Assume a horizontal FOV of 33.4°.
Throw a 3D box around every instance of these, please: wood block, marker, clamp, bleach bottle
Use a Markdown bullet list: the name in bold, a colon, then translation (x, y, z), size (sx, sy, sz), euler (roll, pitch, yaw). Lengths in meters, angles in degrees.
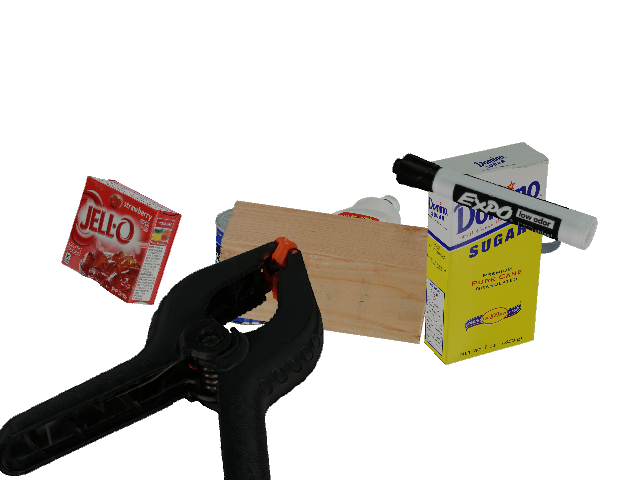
- **wood block**: translation (0.005, 0.031, 1.081), size (0.206, 0.090, 0.090), euler (8, 29, 2)
- **marker**: translation (0.094, -0.024, 0.598), size (0.121, 0.020, 0.020), euler (22, 10, 26)
- **clamp**: translation (-0.041, 0.062, 0.461), size (0.120, 0.039, 0.171), euler (27, 48, 20)
- **bleach bottle**: translation (0.018, 0.006, 1.320), size (0.103, 0.068, 0.250), euler (17, 35, 28)

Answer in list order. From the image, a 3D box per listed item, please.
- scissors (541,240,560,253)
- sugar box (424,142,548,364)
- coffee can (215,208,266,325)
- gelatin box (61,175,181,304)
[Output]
- **scissors**: translation (0.188, -0.001, 1.153), size (0.201, 0.016, 0.096), euler (-13, 39, -44)
- **sugar box**: translation (0.138, 0.012, 0.897), size (0.093, 0.176, 0.048), euler (-14, 33, -20)
- **coffee can**: translation (-0.099, 0.035, 1.522), size (0.103, 0.140, 0.103), euler (3, 23, -1)
- **gelatin box**: translation (-0.153, -0.001, 0.808), size (0.089, 0.073, 0.030), euler (26, 11, 37)
